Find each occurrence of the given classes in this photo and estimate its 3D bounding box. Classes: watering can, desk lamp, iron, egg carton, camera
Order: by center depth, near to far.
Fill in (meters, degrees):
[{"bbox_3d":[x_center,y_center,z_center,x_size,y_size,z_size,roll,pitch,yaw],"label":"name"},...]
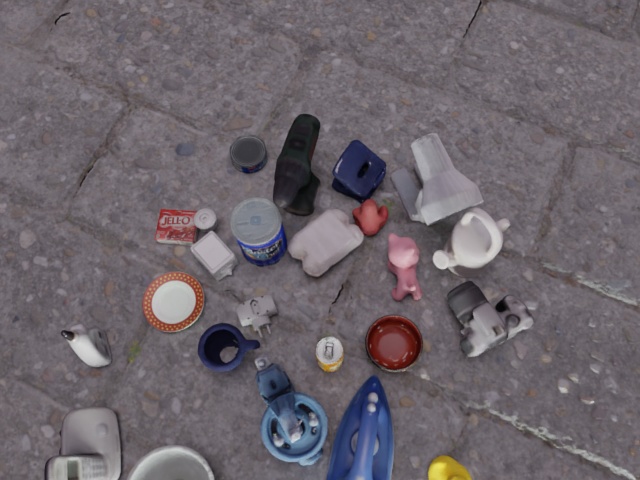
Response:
[{"bbox_3d":[0.082,0.362,1.037,0.118,0.141,0.258,9,70,5],"label":"iron"},{"bbox_3d":[0.328,0.142,1.136,0.143,0.101,0.136,-27,71,-8],"label":"camera"},{"bbox_3d":[0.305,0.006,1.139,0.100,0.194,0.173,34,74,14],"label":"watering can"},{"bbox_3d":[0.231,-0.110,1.175,0.118,0.213,0.203,-22,70,-6],"label":"desk lamp"},{"bbox_3d":[0.011,0.004,1.214,0.150,0.069,0.107,-39,73,-12],"label":"egg carton"}]

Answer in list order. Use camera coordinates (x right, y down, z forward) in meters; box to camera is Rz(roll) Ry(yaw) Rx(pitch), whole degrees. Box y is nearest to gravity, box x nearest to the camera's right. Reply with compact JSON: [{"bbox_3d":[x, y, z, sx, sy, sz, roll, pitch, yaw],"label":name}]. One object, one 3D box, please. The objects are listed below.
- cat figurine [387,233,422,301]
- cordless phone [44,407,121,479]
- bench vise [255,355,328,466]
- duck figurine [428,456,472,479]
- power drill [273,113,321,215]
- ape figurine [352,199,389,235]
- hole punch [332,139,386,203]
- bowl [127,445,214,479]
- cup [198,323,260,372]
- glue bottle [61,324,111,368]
[{"bbox_3d":[0.174,0.051,1.166,0.067,0.118,0.128,-9,69,-2],"label":"cat figurine"},{"bbox_3d":[-0.431,0.373,1.024,0.094,0.185,0.147,-13,69,-3],"label":"cordless phone"},{"bbox_3d":[-0.073,0.306,1.021,0.207,0.220,0.121,41,76,15],"label":"bench vise"},{"bbox_3d":[0.242,0.442,1.032,0.077,0.086,0.104,-27,71,-8],"label":"duck figurine"},{"bbox_3d":[-0.046,-0.135,1.195,0.075,0.208,0.230,10,70,6],"label":"power drill"},{"bbox_3d":[0.107,-0.056,1.223,0.077,0.092,0.076,14,70,7],"label":"ape figurine"},{"bbox_3d":[0.089,-0.151,1.260,0.101,0.091,0.109,29,73,12],"label":"hole punch"},{"bbox_3d":[-0.266,0.462,1.044,0.167,0.075,0.167,0,69,1],"label":"bowl"},{"bbox_3d":[-0.172,0.216,1.125,0.117,0.095,0.091,-6,69,-1],"label":"cup"},{"bbox_3d":[-0.453,0.195,1.099,0.037,0.173,0.078,-19,69,-5],"label":"glue bottle"}]
